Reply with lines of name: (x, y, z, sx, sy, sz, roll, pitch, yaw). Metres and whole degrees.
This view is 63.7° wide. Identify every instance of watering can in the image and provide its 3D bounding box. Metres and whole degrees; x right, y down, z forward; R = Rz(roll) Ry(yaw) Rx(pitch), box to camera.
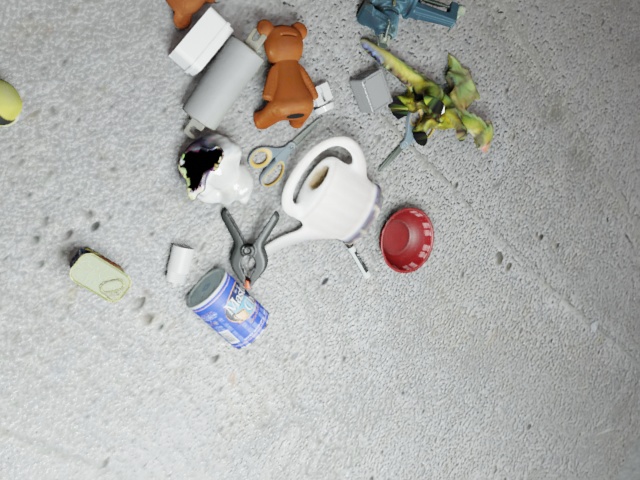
watering can: (0.003, -0.057, 1.132, 0.222, 0.105, 0.346, 28, 97, -29)

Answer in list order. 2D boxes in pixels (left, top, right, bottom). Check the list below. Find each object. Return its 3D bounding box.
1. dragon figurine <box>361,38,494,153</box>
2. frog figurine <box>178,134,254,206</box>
dragon figurine: (0.286, -0.365, 1.247, 0.408, 0.120, 0.247, 50, 52, -10)
frog figurine: (-0.195, -0.136, 1.021, 0.159, 0.123, 0.137, 6, 107, -64)
